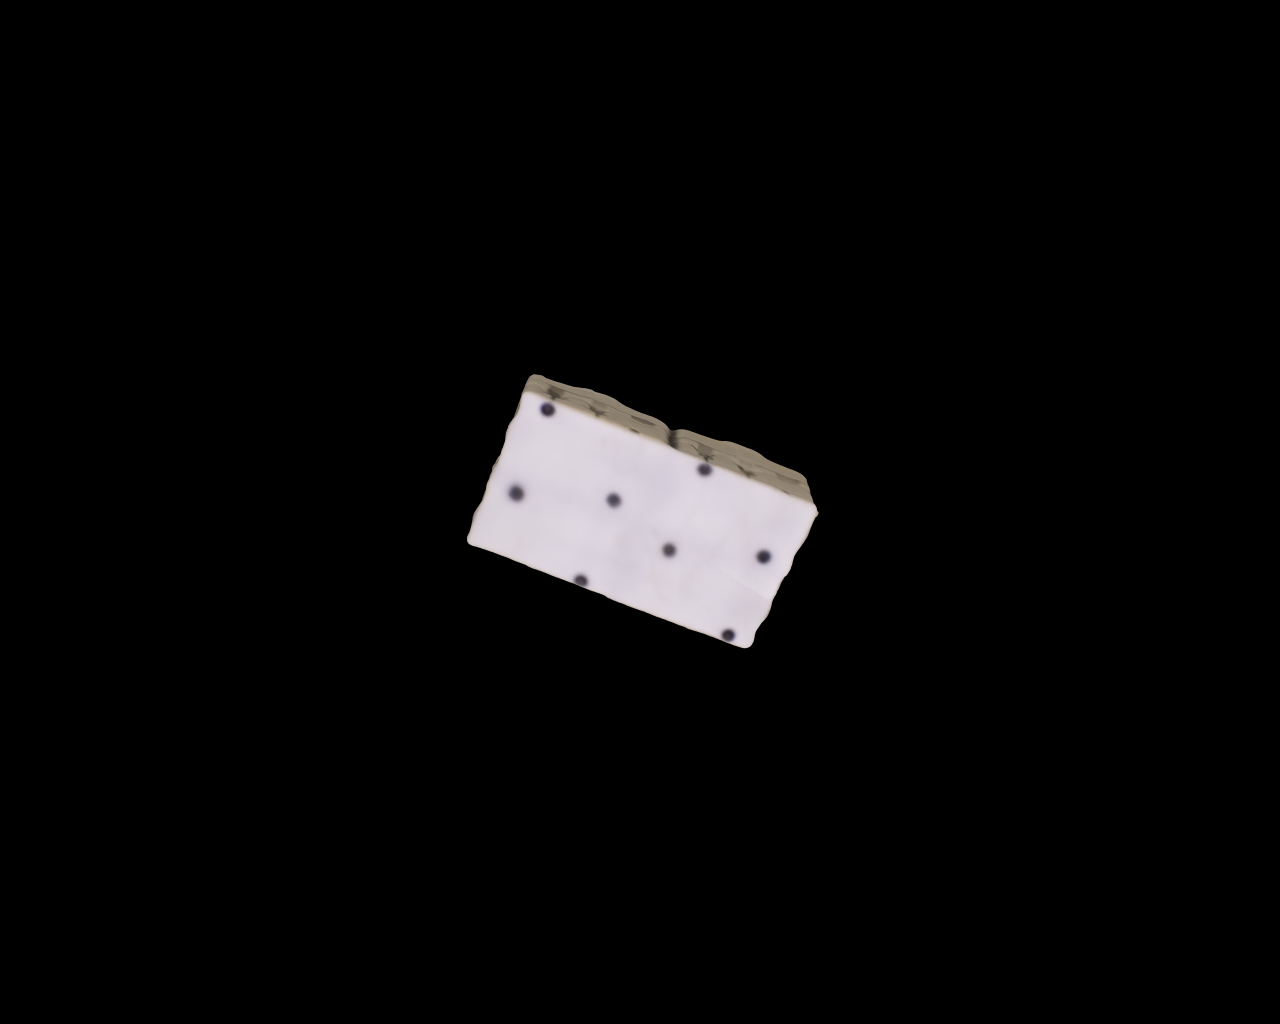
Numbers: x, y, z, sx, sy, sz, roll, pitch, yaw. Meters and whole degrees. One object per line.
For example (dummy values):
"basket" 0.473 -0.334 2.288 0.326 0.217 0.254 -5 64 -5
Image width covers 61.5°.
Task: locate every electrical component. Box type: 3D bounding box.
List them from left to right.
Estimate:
"electrical component" 0.001 -0.003 0.650 0.186 0.105 0.060 21 18 -7
